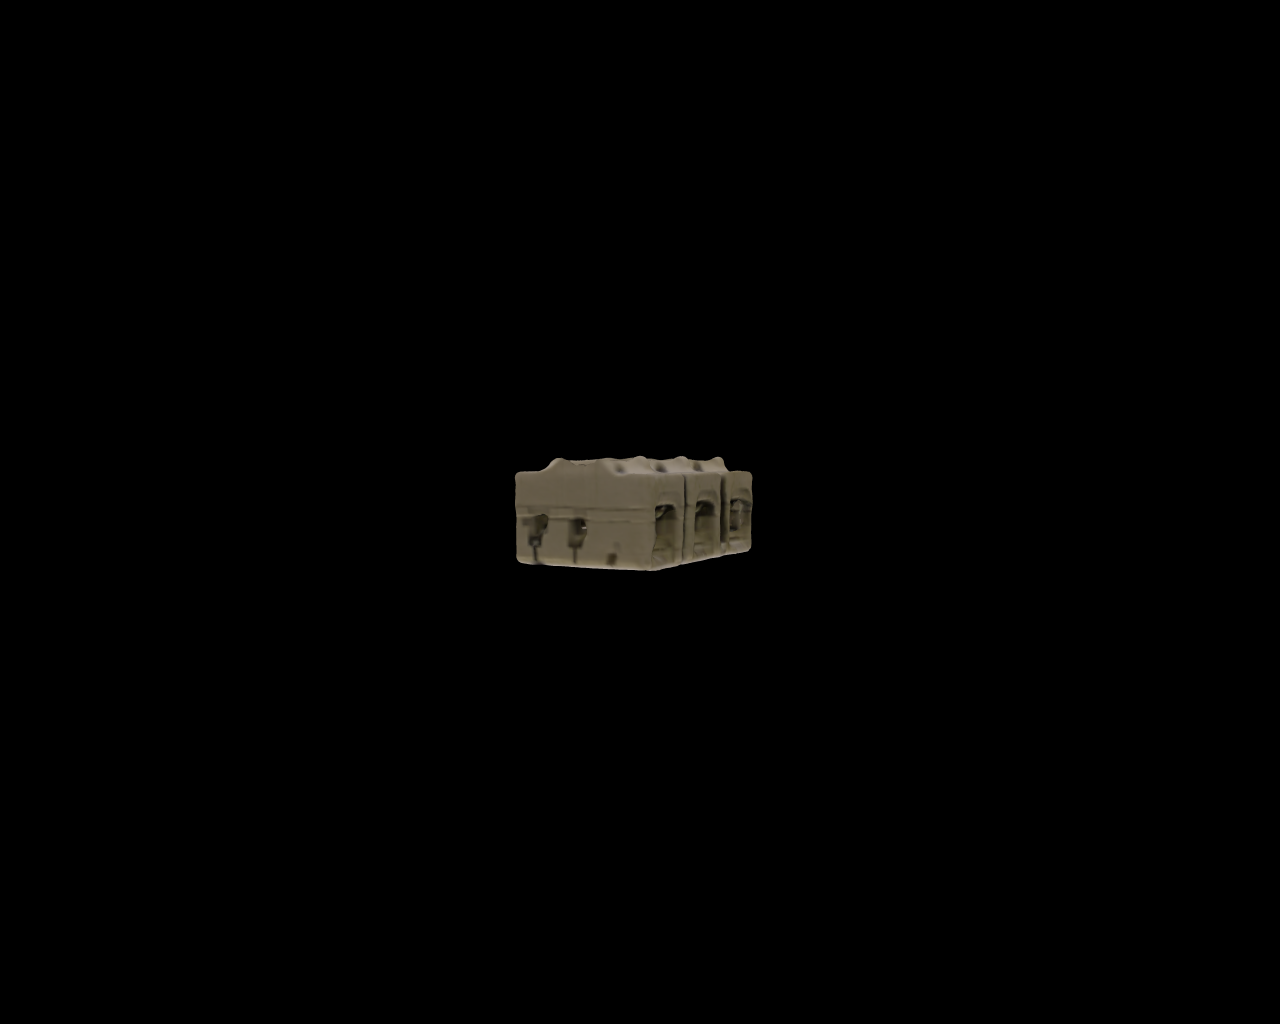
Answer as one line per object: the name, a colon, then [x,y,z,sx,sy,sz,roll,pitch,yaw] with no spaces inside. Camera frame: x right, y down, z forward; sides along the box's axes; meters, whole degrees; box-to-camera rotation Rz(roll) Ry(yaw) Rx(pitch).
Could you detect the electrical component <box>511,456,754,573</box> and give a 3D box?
electrical component: [0.001,-0.003,0.650,0.089,0.061,0.150,1,3,28]
